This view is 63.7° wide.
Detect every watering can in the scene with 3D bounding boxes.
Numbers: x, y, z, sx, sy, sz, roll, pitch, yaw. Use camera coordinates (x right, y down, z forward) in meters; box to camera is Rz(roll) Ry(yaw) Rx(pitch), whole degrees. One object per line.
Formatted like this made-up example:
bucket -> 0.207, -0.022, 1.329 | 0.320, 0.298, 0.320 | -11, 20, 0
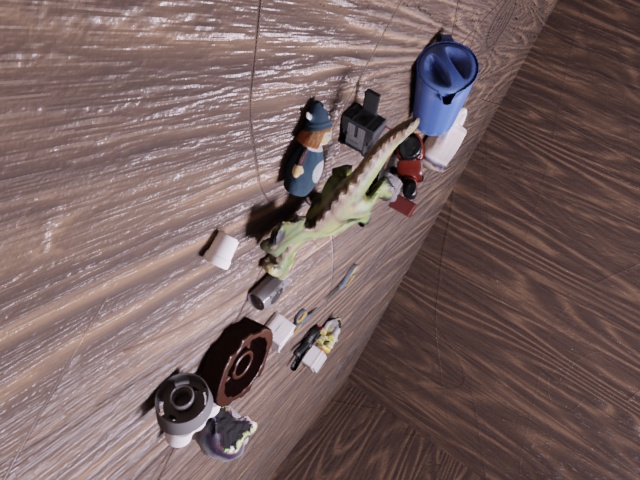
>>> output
watering can -> 0.386, -0.321, 1.613 | 0.222, 0.104, 0.350 | -62, 166, 16

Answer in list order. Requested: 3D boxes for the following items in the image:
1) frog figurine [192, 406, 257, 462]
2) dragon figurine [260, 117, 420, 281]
frog figurine -> -0.229, 0.430, 1.165 | 0.157, 0.137, 0.125 | -28, -125, 54
dragon figurine -> 0.003, -0.045, 0.885 | 0.247, 0.123, 0.402 | -39, 170, -37
